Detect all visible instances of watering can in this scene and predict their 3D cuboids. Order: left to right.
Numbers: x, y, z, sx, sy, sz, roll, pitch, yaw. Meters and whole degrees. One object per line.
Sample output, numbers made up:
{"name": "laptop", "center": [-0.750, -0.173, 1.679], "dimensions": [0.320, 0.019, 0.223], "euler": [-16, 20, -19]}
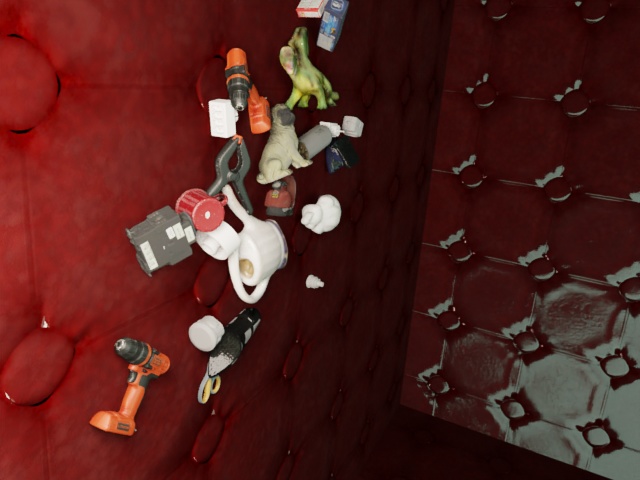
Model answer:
{"name": "watering can", "center": [-0.183, -0.002, 1.429], "dimensions": [0.227, 0.104, 0.344], "euler": [-31, 119, -59]}

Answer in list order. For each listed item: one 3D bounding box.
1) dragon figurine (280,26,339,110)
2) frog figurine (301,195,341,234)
{"name": "dragon figurine", "center": [-0.026, -0.516, 1.551], "dimensions": [0.417, 0.122, 0.239], "euler": [-49, 135, -63]}
{"name": "frog figurine", "center": [0.005, -0.090, 1.780], "dimensions": [0.136, 0.123, 0.160], "euler": [-61, 170, 11]}
